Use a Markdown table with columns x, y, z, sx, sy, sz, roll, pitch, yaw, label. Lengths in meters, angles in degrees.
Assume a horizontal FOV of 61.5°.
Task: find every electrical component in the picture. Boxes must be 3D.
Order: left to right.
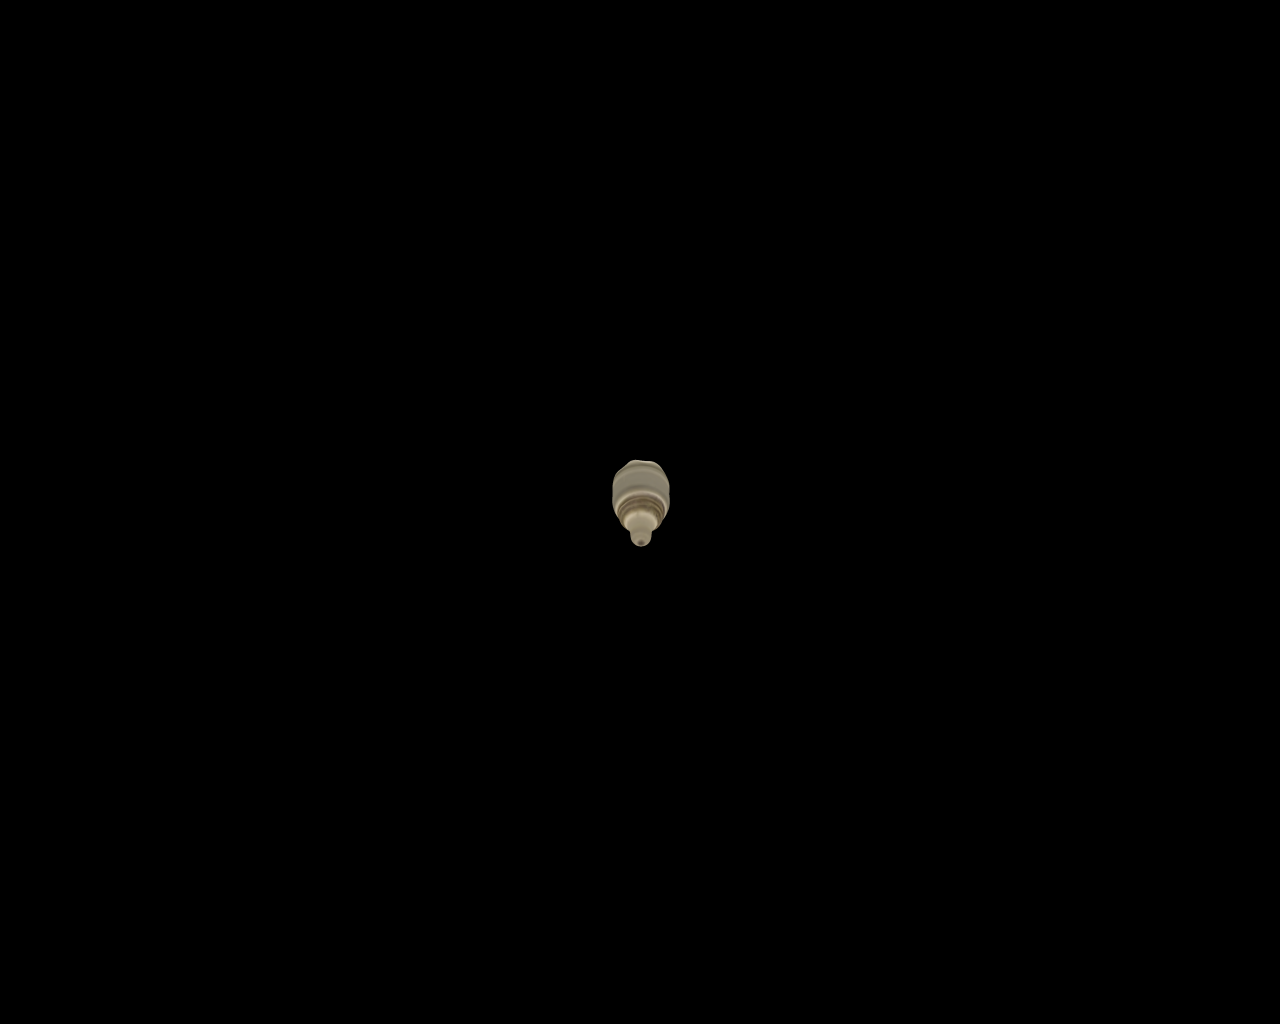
| x | y | z | sx | sy | sz | roll | pitch | yaw | label |
| --- | --- | --- | --- | --- | --- | --- | --- | --- | --- |
| 0.001 | -0.003 | 0.650 | 0.035 | 0.035 | 0.061 | 0 | 44 | 0 | electrical component |
